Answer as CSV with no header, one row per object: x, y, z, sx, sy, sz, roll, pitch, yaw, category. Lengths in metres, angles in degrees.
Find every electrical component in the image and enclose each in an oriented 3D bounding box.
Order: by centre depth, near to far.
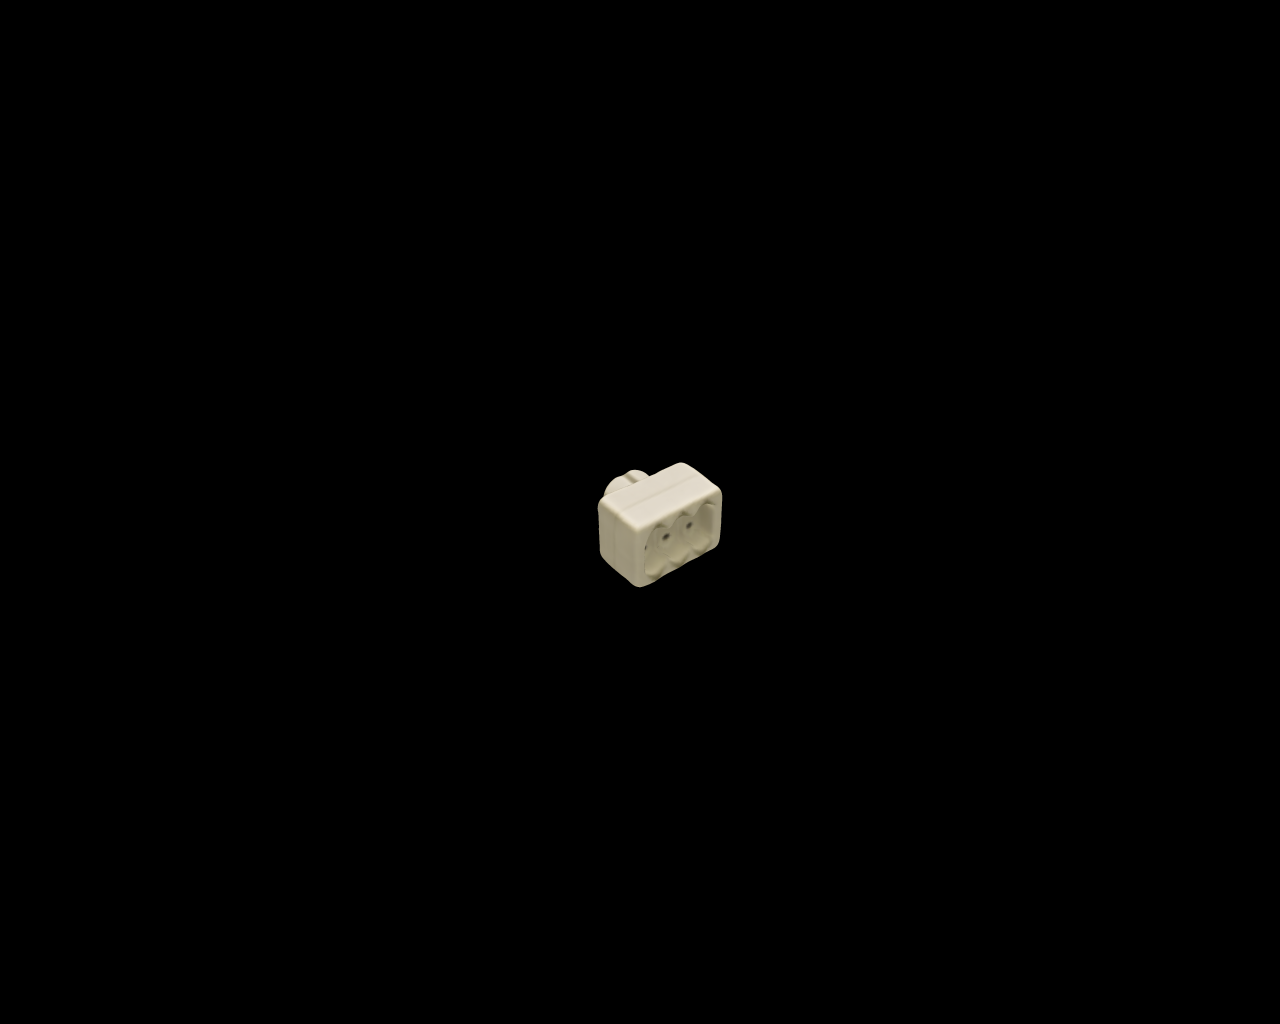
0.001,-0.003,0.650,0.066,0.047,0.077,-26,46,-28,electrical component
